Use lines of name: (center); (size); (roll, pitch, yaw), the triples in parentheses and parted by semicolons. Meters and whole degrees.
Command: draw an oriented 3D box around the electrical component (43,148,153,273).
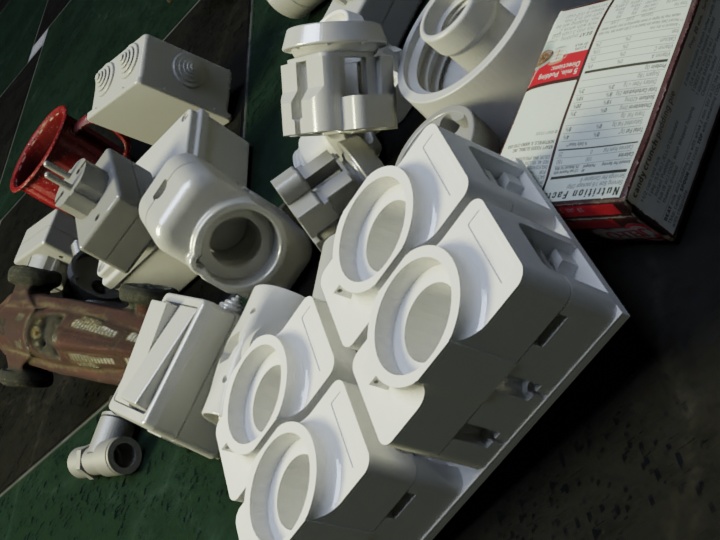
electrical component: (-0.180, -0.050, 0.727); (0.047, 0.076, 0.083); (-51, 31, 13)

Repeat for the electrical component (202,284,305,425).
electrical component: (-0.046, 0.048, 0.575); (0.077, 0.043, 0.079); (-69, 14, -19)

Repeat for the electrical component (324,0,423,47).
electrical component: (-0.002, -0.189, 0.708); (0.047, 0.077, 0.065); (10, 71, 58)

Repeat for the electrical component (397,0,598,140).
electrical component: (0.066, -0.119, 0.557); (0.108, 0.060, 0.108); (-36, 36, 32)

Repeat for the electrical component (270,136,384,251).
electrical component: (-0.011, -0.043, 0.604); (0.055, 0.066, 0.048); (-36, 50, -2)

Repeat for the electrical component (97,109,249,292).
electrical component: (-0.136, -0.045, 0.793); (0.109, 0.056, 0.108); (-38, 35, 30)

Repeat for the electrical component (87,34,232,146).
electrical component: (-0.164, -0.144, 0.887); (0.100, 0.100, 0.048); (-20, 59, 47)

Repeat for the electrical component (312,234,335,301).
electrical component: (0.000, 0.000, 0.562); (0.043, 0.043, 0.081); (-27, 41, 42)

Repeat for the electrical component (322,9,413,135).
electrical component: (-0.004, -0.125, 0.671); (0.058, 0.057, 0.078); (-54, 30, 6)

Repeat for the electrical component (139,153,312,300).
electrical component: (-0.079, -0.022, 0.648); (0.053, 0.095, 0.059); (-55, 29, 5)

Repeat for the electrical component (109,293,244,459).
electrical component: (-0.101, 0.054, 0.643); (0.062, 0.061, 0.096); (6, 67, 58)

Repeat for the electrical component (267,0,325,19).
electrical component: (-0.031, -0.268, 0.851); (0.074, 0.052, 0.138); (-29, 41, 41)

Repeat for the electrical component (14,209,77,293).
electrical component: (-0.285, -0.005, 0.987); (0.066, 0.047, 0.076); (-24, 44, 46)

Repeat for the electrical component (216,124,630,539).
electrical component: (0.010, 0.044, 0.449); (0.186, 0.060, 0.105); (-54, 34, 24)

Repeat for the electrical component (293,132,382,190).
electrical component: (-0.021, -0.066, 0.655); (0.062, 0.043, 0.043); (-40, 34, 29)

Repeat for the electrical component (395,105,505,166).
electrical component: (0.051, -0.045, 0.524); (0.055, 0.047, 0.055); (-37, 36, 32)

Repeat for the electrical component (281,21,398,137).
electrical component: (-0.013, -0.104, 0.587); (0.078, 0.058, 0.057); (5, 100, 58)
